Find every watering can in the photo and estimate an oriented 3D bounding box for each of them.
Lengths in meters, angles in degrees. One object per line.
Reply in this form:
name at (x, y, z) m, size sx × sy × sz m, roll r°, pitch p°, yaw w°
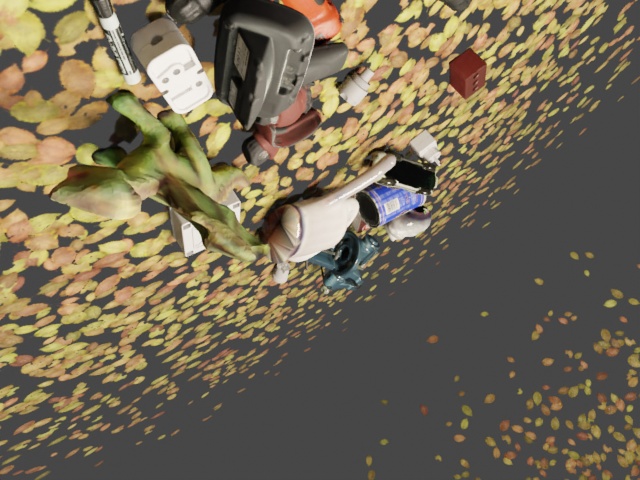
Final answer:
watering can at (0.003, -0.054, 1.081) m, size 0.226 × 0.105 × 0.340 m, roll -14°, pitch 151°, yaw -42°

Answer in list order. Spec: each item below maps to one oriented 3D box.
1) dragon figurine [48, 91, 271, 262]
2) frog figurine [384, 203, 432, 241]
dragon figurine at (-0.157, -0.053, 0.667) m, size 0.121 × 0.246 × 0.409 m, roll -48°, pitch 154°, yaw 18°
frog figurine at (0.240, -0.042, 1.457) m, size 0.140 × 0.123 × 0.156 m, roll -41°, pitch 156°, yaw -46°
